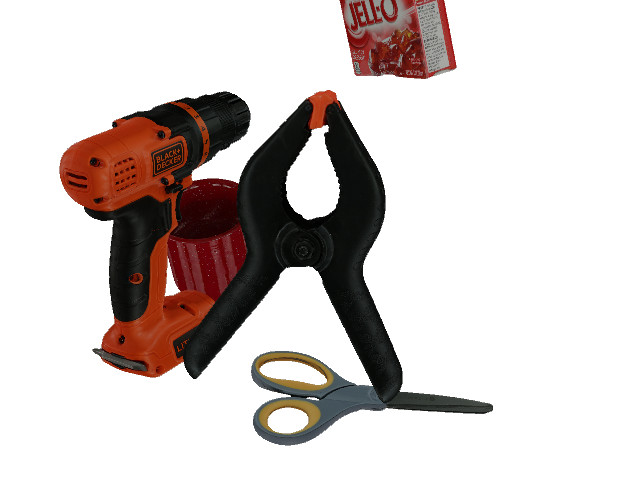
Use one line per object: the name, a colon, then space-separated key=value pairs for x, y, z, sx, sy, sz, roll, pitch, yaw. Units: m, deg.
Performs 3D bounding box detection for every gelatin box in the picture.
gelatin box: x=0.049 y=-0.149 z=0.720 sx=0.030 sy=0.073 sz=0.089 roll=-22 pitch=20 yaw=-26

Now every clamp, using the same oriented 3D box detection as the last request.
clamp: x=-0.018 y=0.007 z=0.573 sx=0.120 sy=0.171 sz=0.039 roll=-3 pitch=10 yaw=-2

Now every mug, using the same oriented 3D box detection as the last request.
mug: x=-0.111 y=-0.002 z=0.995 sx=0.117 sy=0.081 sz=0.093 roll=27 pitch=51 yaw=34

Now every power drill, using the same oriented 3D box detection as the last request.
power drill: x=-0.111 y=-0.008 z=0.790 sx=0.057 sy=0.188 sz=0.184 roll=13 pitch=26 yaw=31

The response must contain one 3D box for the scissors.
scissors: x=0.033 y=0.142 z=0.872 sx=0.202 sy=0.096 sz=0.016 roll=16 pitch=-41 yaw=11
